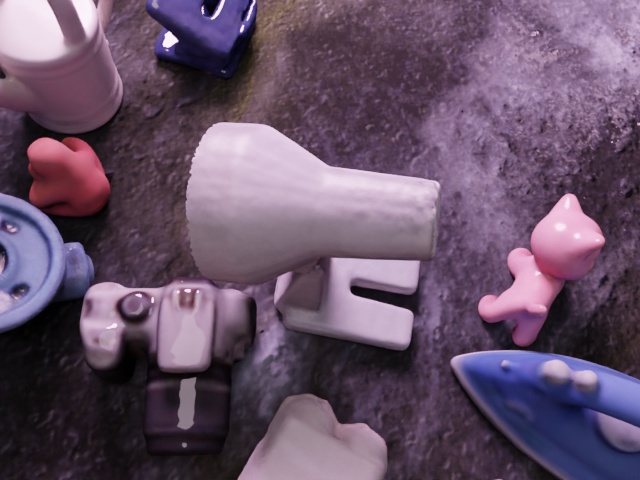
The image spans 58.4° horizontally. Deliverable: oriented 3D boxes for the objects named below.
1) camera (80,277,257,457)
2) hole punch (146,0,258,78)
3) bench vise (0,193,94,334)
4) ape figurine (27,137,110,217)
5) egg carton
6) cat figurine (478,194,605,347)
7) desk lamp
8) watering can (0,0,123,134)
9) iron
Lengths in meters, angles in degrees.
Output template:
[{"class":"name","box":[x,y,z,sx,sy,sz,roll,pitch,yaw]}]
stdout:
[{"class":"camera","box":[-0.125,0.106,0.472,0.143,0.101,0.137,1,69,-7]},{"class":"hole punch","box":[-0.122,-0.248,0.616,0.101,0.091,0.109,16,68,0]},{"class":"bench vise","box":[-0.291,0.029,0.417,0.208,0.219,0.121,-32,75,-17]},{"class":"ape figurine","box":[-0.238,-0.063,0.529,0.076,0.092,0.078,39,69,9]},{"class":"egg carton","box":[-0.014,0.208,0.463,0.107,0.069,0.150,29,68,5]},{"class":"cat figurine","box":[0.217,0.026,0.537,0.067,0.118,0.128,32,68,6]},{"class":"desk lamp","box":[0.004,0.002,0.468,0.203,0.213,0.118,11,68,-2]},{"class":"watering can","box":[-0.252,-0.182,0.518,0.101,0.194,0.173,11,68,-2]},{"class":"iron","box":[0.247,0.149,0.480,0.258,0.141,0.119,25,68,3]}]
